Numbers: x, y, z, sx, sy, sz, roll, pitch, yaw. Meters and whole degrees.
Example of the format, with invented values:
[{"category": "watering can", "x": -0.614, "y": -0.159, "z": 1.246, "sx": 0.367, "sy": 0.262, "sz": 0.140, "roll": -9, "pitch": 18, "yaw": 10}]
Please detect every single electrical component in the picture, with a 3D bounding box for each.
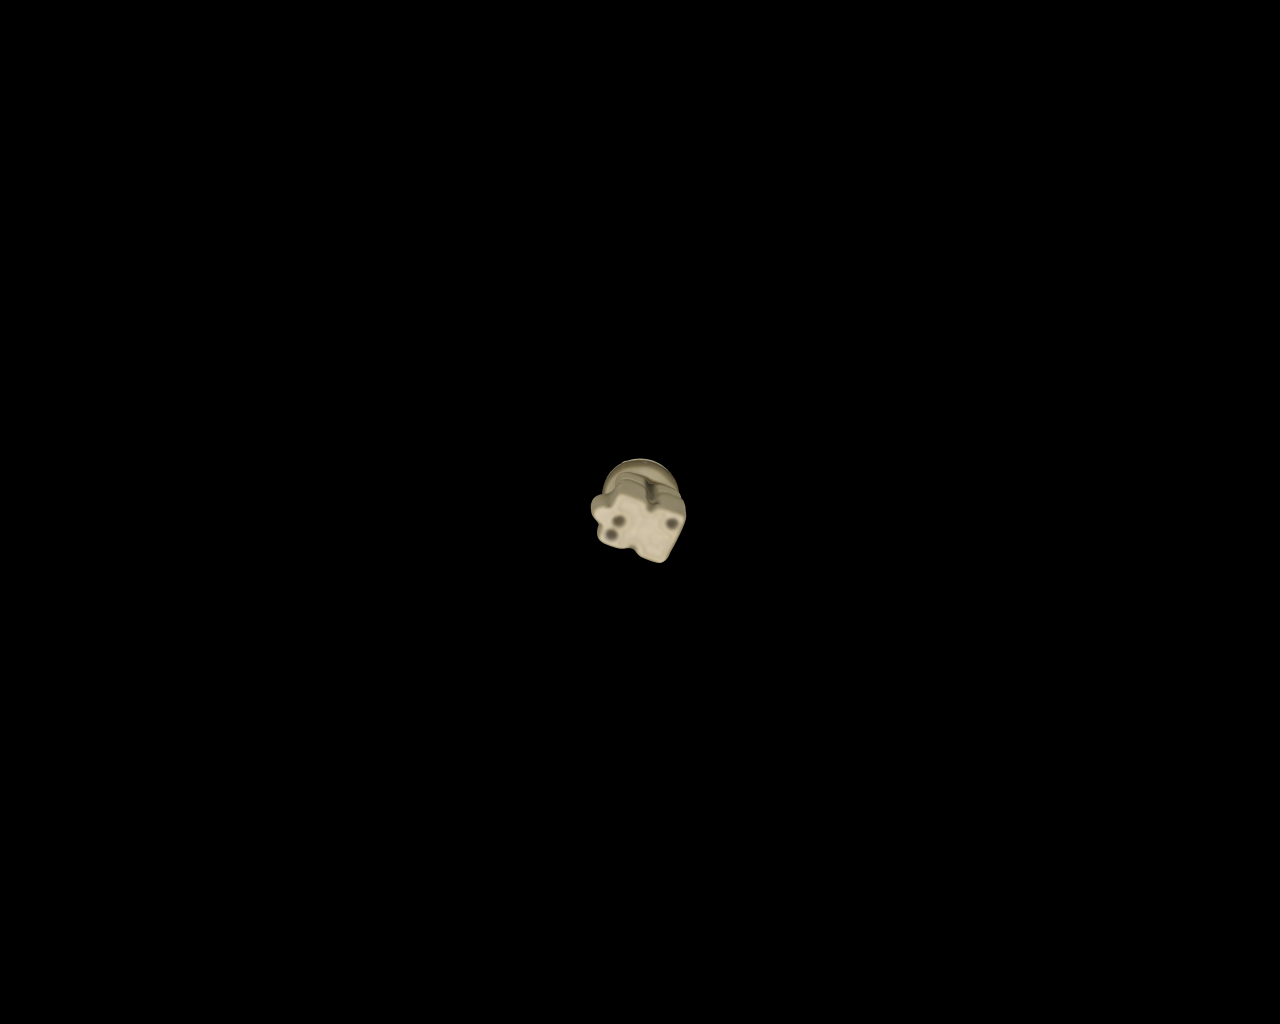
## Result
[{"category": "electrical component", "x": 0.001, "y": -0.003, "z": 0.650, "sx": 0.066, "sy": 0.048, "sz": 0.055, "roll": 21, "pitch": 25, "yaw": -10}]
